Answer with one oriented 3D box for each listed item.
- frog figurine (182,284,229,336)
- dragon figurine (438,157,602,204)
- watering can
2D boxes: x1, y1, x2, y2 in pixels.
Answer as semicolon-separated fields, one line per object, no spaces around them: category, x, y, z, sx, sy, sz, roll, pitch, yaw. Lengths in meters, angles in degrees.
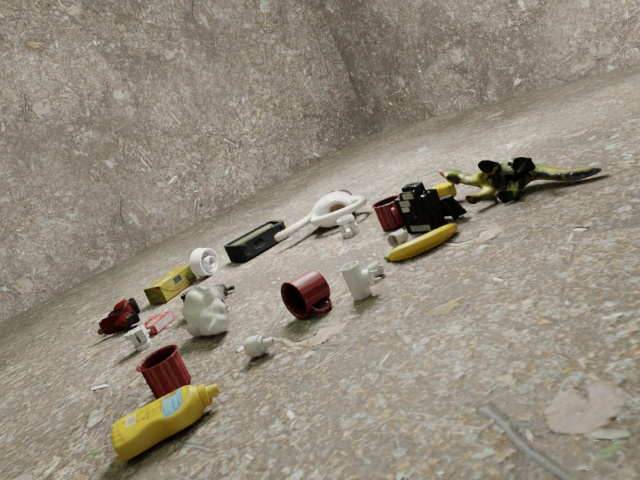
frog figurine;-0.291;0.190;1.305;0.136;0.122;0.162;-54;18;14
dragon figurine;0.527;-0.183;1.406;0.410;0.121;0.246;0;16;23
watering can;0.006;-0.093;1.858;0.346;0.103;0.227;-20;13;10
